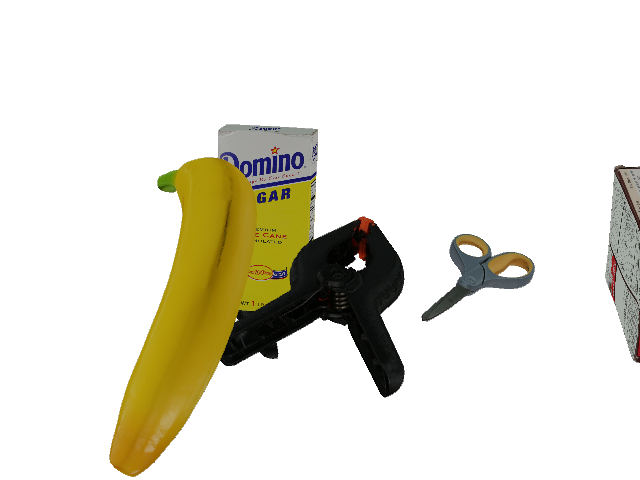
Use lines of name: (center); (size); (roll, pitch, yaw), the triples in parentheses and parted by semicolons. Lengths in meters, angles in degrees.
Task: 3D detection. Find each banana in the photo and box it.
banana: (-0.060, 0.019, 0.512); (0.037, 0.197, 0.070); (28, -52, -22)

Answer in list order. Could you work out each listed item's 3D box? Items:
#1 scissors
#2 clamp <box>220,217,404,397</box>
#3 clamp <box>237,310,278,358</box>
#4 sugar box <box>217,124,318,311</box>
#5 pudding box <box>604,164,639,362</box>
scissors: (0.132, 0.032, 1.036); (0.201, 0.016, 0.096); (-12, 39, -43)
clamp: (0.019, 0.042, 0.714); (0.120, 0.039, 0.171); (20, 40, 17)
clamp: (-0.087, 0.069, 1.224); (0.210, 0.036, 0.164); (14, 28, 24)
sugar box: (-0.052, -0.020, 1.025); (0.093, 0.176, 0.048); (3, 15, 8)
pudding box: (0.215, 0.012, 0.694); (0.039, 0.090, 0.113); (-1, 28, 4)
